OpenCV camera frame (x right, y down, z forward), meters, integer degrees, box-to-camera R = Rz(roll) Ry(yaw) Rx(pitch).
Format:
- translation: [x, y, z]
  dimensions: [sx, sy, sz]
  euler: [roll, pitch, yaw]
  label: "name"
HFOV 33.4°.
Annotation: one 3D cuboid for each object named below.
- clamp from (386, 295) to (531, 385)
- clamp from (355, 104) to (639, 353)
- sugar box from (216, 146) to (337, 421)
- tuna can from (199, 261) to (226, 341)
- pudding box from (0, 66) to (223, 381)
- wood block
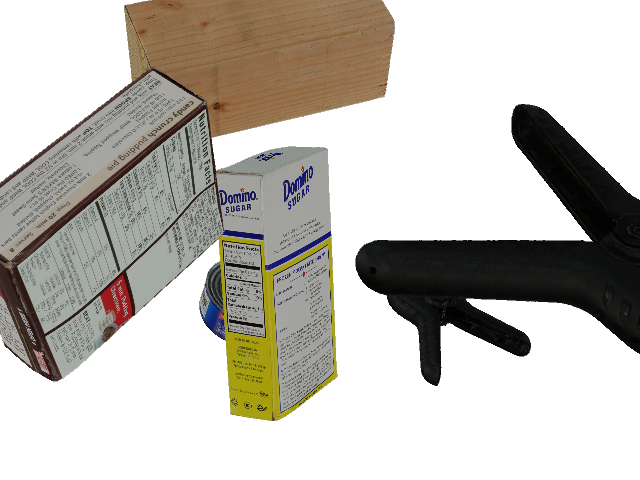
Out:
- translation: [0.128, 0.070, 1.064]
  dimensions: [0.120, 0.039, 0.171]
  euler: [-3, 44, -23]
  label: "clamp"
- translation: [0.132, 0.012, 0.487]
  dimensions: [0.210, 0.036, 0.164]
  euler: [31, 49, 31]
  label: "clamp"
- translation: [-0.029, 0.028, 0.748]
  dimensions: [0.048, 0.176, 0.093]
  euler: [4, 16, 29]
  label: "sugar box"
- translation: [-0.065, 0.056, 0.961]
  dimensions: [0.086, 0.034, 0.086]
  euler: [13, 38, -11]
  label: "tuna can"
- translation: [-0.093, -0.006, 0.455]
  dimensions: [0.039, 0.113, 0.090]
  euler: [31, -31, 23]
  label: "pudding box"
- translation: [-0.051, -0.159, 0.905]
  dimensions: [0.205, 0.090, 0.091]
  euler: [-15, -35, -15]
  label: "wood block"
